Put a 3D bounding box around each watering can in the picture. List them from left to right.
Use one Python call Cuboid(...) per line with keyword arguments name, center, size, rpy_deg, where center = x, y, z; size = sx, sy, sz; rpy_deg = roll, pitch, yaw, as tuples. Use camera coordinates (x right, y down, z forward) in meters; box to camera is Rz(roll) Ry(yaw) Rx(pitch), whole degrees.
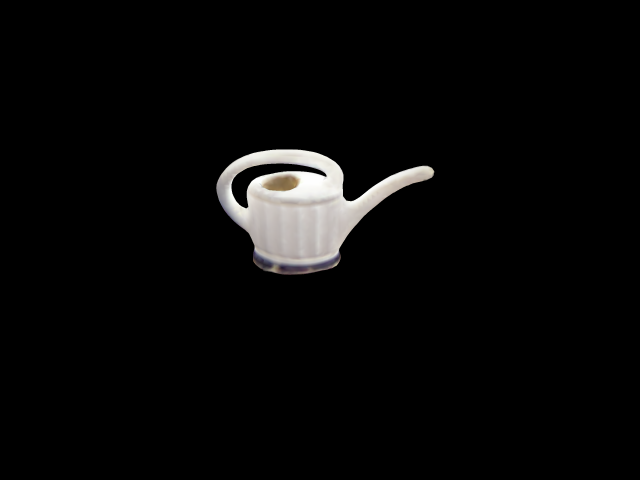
Cuboid(name="watering can", center=(0.003, -0.043, 0.850), size=(0.348, 0.219, 0.106), rpy_deg=(4, 35, 5))
